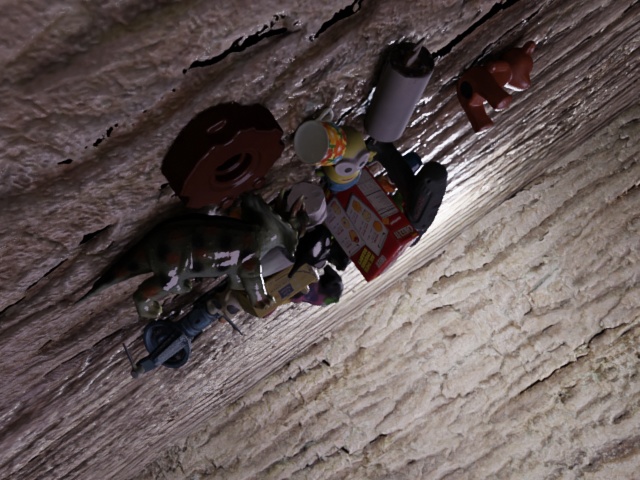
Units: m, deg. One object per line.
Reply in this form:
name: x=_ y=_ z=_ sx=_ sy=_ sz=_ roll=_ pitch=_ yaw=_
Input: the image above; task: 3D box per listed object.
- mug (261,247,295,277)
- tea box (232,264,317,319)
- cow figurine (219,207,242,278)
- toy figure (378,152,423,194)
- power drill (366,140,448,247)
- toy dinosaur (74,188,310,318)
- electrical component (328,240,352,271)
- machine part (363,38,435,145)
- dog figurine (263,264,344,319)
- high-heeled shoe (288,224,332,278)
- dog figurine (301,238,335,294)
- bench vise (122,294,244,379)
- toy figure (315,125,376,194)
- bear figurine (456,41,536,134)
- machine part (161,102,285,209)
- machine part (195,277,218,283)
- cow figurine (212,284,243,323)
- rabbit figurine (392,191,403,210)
mug: x=-0.120 y=0.036 z=1.200 sx=0.107 sy=0.080 sz=0.110 roll=-30 pitch=-164 yaw=11
tea box: x=-0.104 y=0.100 z=1.235 sx=0.170 sy=0.068 sz=0.098 roll=-34 pitch=-161 yaw=-22
cow figurine: x=-0.146 y=-0.005 z=1.015 sx=0.098 sy=0.068 sz=0.167 roll=-22 pitch=159 yaw=-41
toy figure: x=0.182 y=-0.153 z=1.313 sx=0.154 sy=0.058 sz=0.064 roll=-40 pitch=159 yaw=30
power drill: x=0.167 y=-0.111 z=1.127 sx=0.086 sy=0.207 sz=0.232 roll=-23 pitch=158 yaw=-23
toy dinosaur: x=-0.192 y=0.016 z=0.865 sx=0.405 sy=0.131 sz=0.192 roll=-6 pitch=113 yaw=-17
electrical component: x=0.082 y=0.004 z=1.289 sx=0.134 sy=0.058 sz=0.115 roll=-44 pitch=172 yaw=-18
machine part: x=0.129 y=-0.242 z=0.901 sx=0.079 sy=0.079 sz=0.243 roll=-30 pitch=162 yaw=-22
dog figurine: x=-0.059 y=0.145 z=1.455 sx=0.219 sy=0.191 sz=0.108 roll=-44 pitch=178 yaw=-36
high-heeled shoe: x=-0.002 y=-0.003 z=1.138 sx=0.145 sy=0.086 sz=0.249 roll=-55 pitch=178 yaw=24
dog figurine: x=-0.004 y=0.022 z=1.382 sx=0.190 sy=0.121 sz=0.172 roll=-43 pitch=174 yaw=-33
bench vise: x=-0.315 y=0.218 z=1.170 sx=0.224 sy=0.128 sz=0.240 roll=-23 pitch=-169 yaw=27
toy figure: x=0.038 y=-0.143 z=0.993 sx=0.082 sy=0.089 sz=0.180 roll=-48 pitch=176 yaw=-12
bear figurine: x=0.386 y=-0.325 z=1.124 sx=0.196 sy=0.132 sz=0.120 roll=-23 pitch=163 yaw=-23
machine part: x=-0.131 y=-0.114 z=0.757 sx=0.179 sy=0.056 sz=0.179 roll=-33 pitch=163 yaw=-12
machine part: x=-0.194 y=0.042 z=1.110 sx=0.139 sy=0.039 sz=0.084 roll=-26 pitch=156 yaw=-27
cow figurine: x=-0.165 y=0.119 z=1.318 sx=0.195 sy=0.085 sz=0.127 roll=-21 pitch=164 yaw=-42
rabbit figurine: x=0.217 y=-0.078 z=1.481 sx=0.159 sy=0.121 sz=0.170 roll=-48 pitch=164 yaw=15
